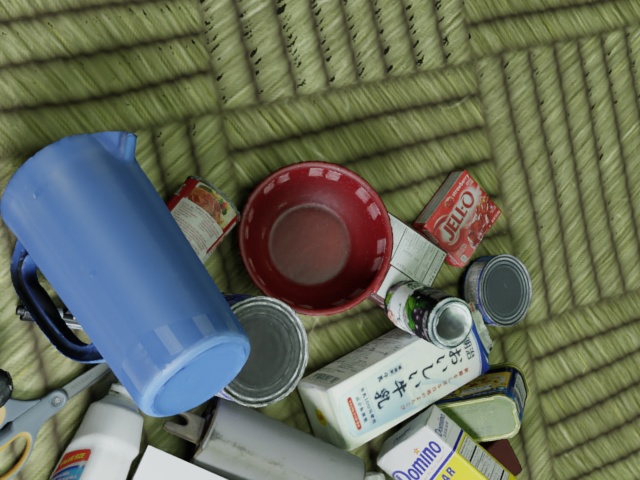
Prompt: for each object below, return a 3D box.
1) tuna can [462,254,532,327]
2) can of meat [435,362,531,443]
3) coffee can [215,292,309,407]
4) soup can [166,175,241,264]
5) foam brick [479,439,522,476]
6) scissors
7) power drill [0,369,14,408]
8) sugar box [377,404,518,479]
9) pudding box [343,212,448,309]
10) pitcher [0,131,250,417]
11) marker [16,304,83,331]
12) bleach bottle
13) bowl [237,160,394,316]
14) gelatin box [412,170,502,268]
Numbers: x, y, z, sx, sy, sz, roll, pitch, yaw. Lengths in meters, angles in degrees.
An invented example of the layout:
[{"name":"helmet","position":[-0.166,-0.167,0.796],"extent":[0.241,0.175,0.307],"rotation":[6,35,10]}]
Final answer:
[{"name":"tuna can","position":[0.208,0.060,1.256],"extent":[0.085,0.034,0.086],"rotation":[3,85,-35]},{"name":"can of meat","position":[0.178,0.184,1.190],"extent":[0.083,0.102,0.057],"rotation":[-47,121,-66]},{"name":"coffee can","position":[-0.089,0.102,1.036],"extent":[0.102,0.141,0.103],"rotation":[0,90,-29]},{"name":"soup can","position":[-0.135,-0.004,1.051],"extent":[0.068,0.069,0.102],"rotation":[46,70,-22]},{"name":"foam brick","position":[0.182,0.253,1.224],"extent":[0.053,0.078,0.051],"rotation":[-33,104,-25]},{"name":"scissors","position":[-0.268,0.144,1.007],"extent":[0.096,0.016,0.201],"rotation":[48,69,-21]},{"name":"power drill","position":[-0.340,0.218,0.936],"extent":[0.184,0.057,0.187],"rotation":[-18,97,-17]},{"name":"sugar box","position":[0.155,0.268,1.161],"extent":[0.176,0.093,0.048],"rotation":[40,38,-5]},{"name":"pudding box","position":[0.077,0.025,1.187],"extent":[0.113,0.039,0.090],"rotation":[34,75,-27]},{"name":"pitcher","position":[-0.173,0.038,0.935],"extent":[0.144,0.149,0.243],"rotation":[-27,63,-23]},{"name":"marker","position":[-0.232,0.078,1.025],"extent":[0.120,0.020,0.020],"rotation":[13,84,-28]},{"name":"bleach bottle","position":[-0.229,0.248,0.994],"extent":[0.068,0.103,0.250],"rotation":[31,70,-29]},{"name":"bowl","position":[-0.007,0.001,1.112],"extent":[0.162,0.055,0.162],"rotation":[1,81,-8]},{"name":"gelatin box","position":[0.160,-0.025,1.236],"extent":[0.073,0.030,0.089],"rotation":[45,70,-21]}]
